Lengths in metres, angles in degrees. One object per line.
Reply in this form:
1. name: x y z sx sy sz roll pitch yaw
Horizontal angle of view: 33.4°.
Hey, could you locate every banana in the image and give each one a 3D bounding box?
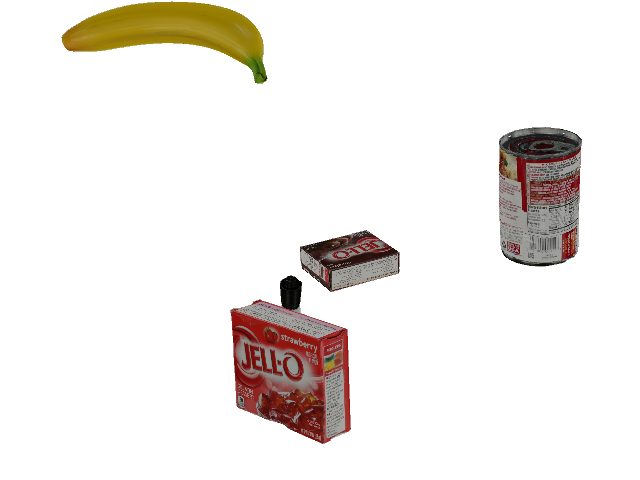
1. banana: -0.130 -0.184 0.945 0.198 0.037 0.069 10 47 16

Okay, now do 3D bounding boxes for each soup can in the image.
1. soup can: 0.187 -0.037 0.909 0.068 0.102 0.068 -4 25 2

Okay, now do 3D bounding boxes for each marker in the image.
1. marker: -0.026 0.081 0.929 0.020 0.121 0.020 1 36 -1

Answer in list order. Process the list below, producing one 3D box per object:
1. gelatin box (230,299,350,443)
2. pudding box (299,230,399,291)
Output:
1. gelatin box: -0.021 0.086 0.711 0.089 0.073 0.030 14 23 43
2. pudding box: 0.041 0.027 1.484 0.113 0.039 0.090 -16 27 -23
